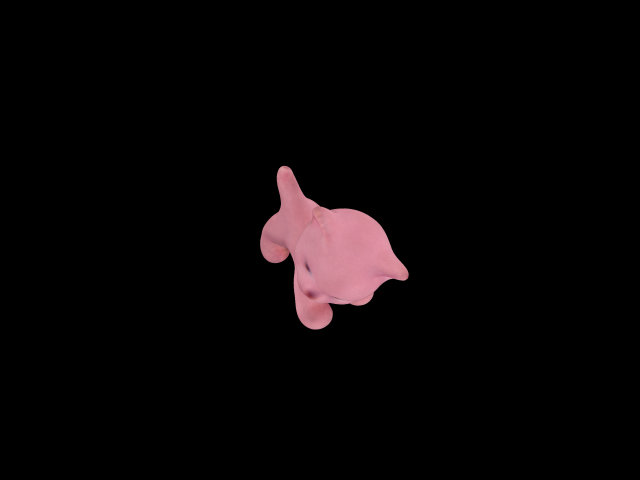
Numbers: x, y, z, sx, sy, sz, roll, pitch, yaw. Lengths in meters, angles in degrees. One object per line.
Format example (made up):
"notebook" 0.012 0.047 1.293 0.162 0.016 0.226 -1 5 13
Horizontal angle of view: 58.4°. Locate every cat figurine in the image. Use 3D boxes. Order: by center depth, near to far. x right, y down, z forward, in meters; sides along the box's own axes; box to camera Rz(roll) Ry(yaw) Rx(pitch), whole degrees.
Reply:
"cat figurine" 0.004 0.001 0.400 0.067 0.118 0.127 -26 60 -16
